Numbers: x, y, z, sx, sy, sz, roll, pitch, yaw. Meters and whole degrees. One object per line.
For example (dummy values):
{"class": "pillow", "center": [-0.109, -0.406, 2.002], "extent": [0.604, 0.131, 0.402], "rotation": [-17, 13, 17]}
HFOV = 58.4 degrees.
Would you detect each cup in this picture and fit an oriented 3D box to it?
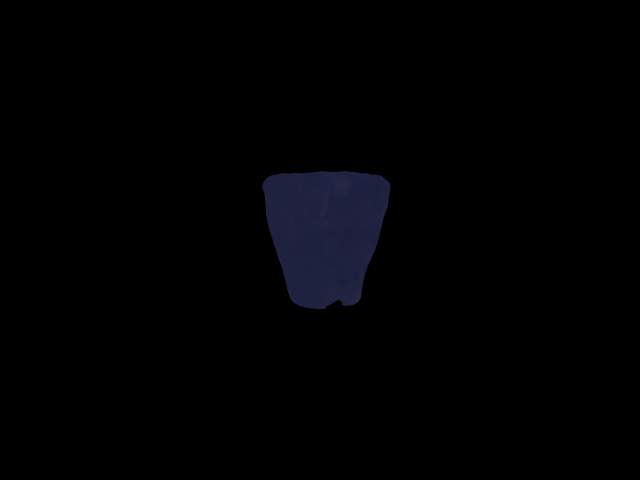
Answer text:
{"class": "cup", "center": [0.004, 0.001, 0.400], "extent": [0.091, 0.095, 0.118], "rotation": [0, 2, 4]}
